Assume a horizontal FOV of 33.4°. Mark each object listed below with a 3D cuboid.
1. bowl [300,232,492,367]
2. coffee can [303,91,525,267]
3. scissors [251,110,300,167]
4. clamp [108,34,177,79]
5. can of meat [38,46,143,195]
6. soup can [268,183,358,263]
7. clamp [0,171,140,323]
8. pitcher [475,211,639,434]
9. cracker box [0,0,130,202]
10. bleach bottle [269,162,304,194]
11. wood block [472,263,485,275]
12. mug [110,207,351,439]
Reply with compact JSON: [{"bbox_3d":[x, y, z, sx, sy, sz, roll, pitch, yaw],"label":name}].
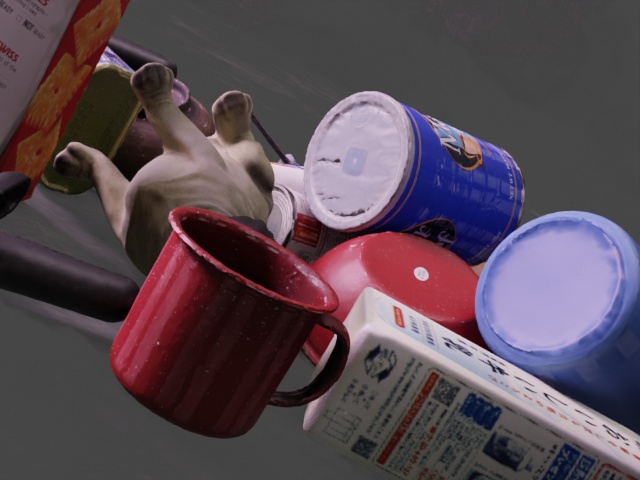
[{"bbox_3d":[0.059,0.044,0.712,0.162,0.055,0.162,17,33,-11],"label":"bowl"},{"bbox_3d":[0.072,-0.042,0.802,0.140,0.103,0.103,17,18,-43],"label":"coffee can"},{"bbox_3d":[-0.015,-0.053,0.985,0.096,0.016,0.201,51,-1,30],"label":"scissors"},{"bbox_3d":[-0.213,-0.165,0.796,0.165,0.036,0.209,31,13,23],"label":"clamp"},{"bbox_3d":[-0.174,-0.092,0.732,0.057,0.102,0.084,17,20,-48],"label":"can of meat"},{"bbox_3d":[-0.005,0.001,0.826,0.102,0.068,0.069,19,16,-39],"label":"soup can"},{"bbox_3d":[-0.179,-0.006,0.518,0.120,0.039,0.171,36,14,38],"label":"clamp"},{"bbox_3d":[0.201,0.071,0.727,0.149,0.145,0.242,20,-13,44],"label":"pitcher"},{"bbox_3d":[-0.204,-0.150,0.622,0.164,0.214,0.072,32,13,6],"label":"cracker box"},{"bbox_3d":[-0.018,-0.035,0.901,0.250,0.068,0.103,10,6,-33],"label":"bleach bottle"},{"bbox_3d":[0.194,0.068,0.973,0.206,0.090,0.090,31,12,1],"label":"wood block"},{"bbox_3d":[-0.040,0.046,0.526,0.117,0.081,0.093,25,14,-24],"label":"mug"}]
